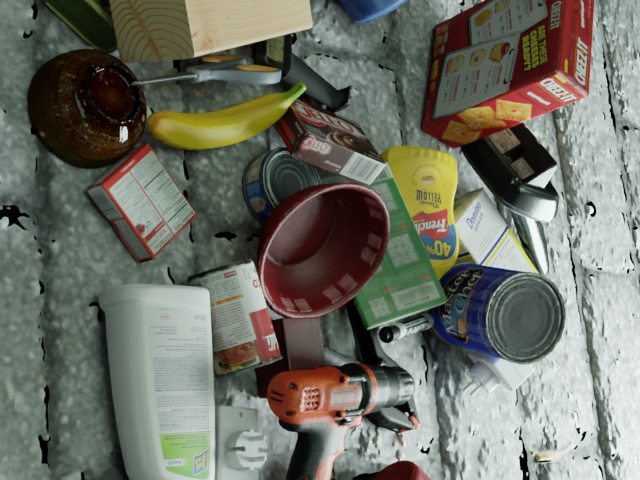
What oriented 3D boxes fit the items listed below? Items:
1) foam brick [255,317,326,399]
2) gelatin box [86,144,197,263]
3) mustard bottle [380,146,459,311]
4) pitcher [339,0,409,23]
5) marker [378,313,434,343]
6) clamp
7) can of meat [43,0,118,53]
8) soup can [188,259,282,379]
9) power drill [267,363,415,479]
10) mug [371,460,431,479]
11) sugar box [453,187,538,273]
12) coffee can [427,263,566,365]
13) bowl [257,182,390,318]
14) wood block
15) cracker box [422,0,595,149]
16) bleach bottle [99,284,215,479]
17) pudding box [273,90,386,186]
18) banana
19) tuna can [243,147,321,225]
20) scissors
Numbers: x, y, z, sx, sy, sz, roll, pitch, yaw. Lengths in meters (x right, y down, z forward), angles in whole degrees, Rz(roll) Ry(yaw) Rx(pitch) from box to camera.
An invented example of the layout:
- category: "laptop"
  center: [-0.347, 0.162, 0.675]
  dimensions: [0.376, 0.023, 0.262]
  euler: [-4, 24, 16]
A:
- category: "foam brick"
  center: [-0.031, 0.120, 1.082]
  dimensions: [0.052, 0.051, 0.078]
  euler: [2, 75, -44]
- category: "gelatin box"
  center: [-0.168, -0.035, 1.014]
  dimensions: [0.089, 0.030, 0.073]
  euler: [58, 47, -20]
- category: "mustard bottle"
  center: [0.116, -0.011, 1.251]
  dimensions: [0.096, 0.058, 0.191]
  euler: [8, 73, -24]
- category: "pitcher"
  center: [0.025, -0.377, 1.233]
  dimensions: [0.149, 0.145, 0.242]
  euler: [-42, 110, -26]
- category: "marker"
  center: [0.097, 0.100, 1.205]
  dimensions: [0.120, 0.020, 0.020]
  euler: [-8, 82, -62]
- category: "clamp"
  center: [0.049, 0.146, 1.155]
  dimensions: [0.120, 0.039, 0.171]
  euler: [-38, 100, -44]
- category: "can of meat"
  center: [-0.211, -0.243, 1.023]
  dimensions: [0.102, 0.058, 0.084]
  euler: [43, 54, -26]
- category: "soup can"
  center: [-0.083, 0.076, 1.034]
  dimensions: [0.068, 0.069, 0.102]
  euler: [-15, 87, -44]
- category: "power drill"
  center: [0.018, 0.214, 1.056]
  dimensions: [0.184, 0.057, 0.188]
  euler: [3, 93, -41]
- category: "mug"
  center: [0.085, 0.295, 1.119]
  dimensions: [0.117, 0.093, 0.081]
  euler: [-43, 105, -4]
- category: "sugar box"
  center: [0.217, 0.031, 1.345]
  dimensions: [0.176, 0.048, 0.093]
  euler: [54, 48, -12]
- category: "coffee can"
  center: [0.199, 0.082, 1.223]
  dimensions: [0.102, 0.140, 0.103]
  euler: [-1, 93, -21]
- category: "bowl"
  center: [-0.007, 0.001, 1.105]
  dimensions: [0.161, 0.055, 0.162]
  euler: [-20, 129, -26]
- category: "wood block"
  center: [-0.102, -0.234, 1.037]
  dimensions: [0.205, 0.090, 0.091]
  euler: [-30, 117, -54]
- category: "cracker box"
  center: [0.231, -0.223, 1.317]
  dimensions: [0.072, 0.214, 0.164]
  euler: [28, 60, -34]
- category: "bleach bottle"
  center: [-0.142, 0.168, 0.957]
  dimensions: [0.102, 0.068, 0.251]
  euler: [5, 76, -41]
- category: "pudding box"
  center: [0.006, -0.110, 1.162]
  dimensions: [0.113, 0.039, 0.090]
  euler: [21, 27, -36]
- category: "banana"
  center: [-0.103, -0.122, 1.082]
  dimensions: [0.197, 0.070, 0.037]
  euler: [-22, 60, -40]
- category: "tuna can"
  center: [-0.039, -0.055, 1.140]
  dimensions: [0.086, 0.034, 0.086]
  euler: [15, 67, -39]
- category: "scissors"
  center: [-0.102, -0.161, 1.049]
  dimensions: [0.201, 0.096, 0.016]
  euler: [-49, 149, -68]
